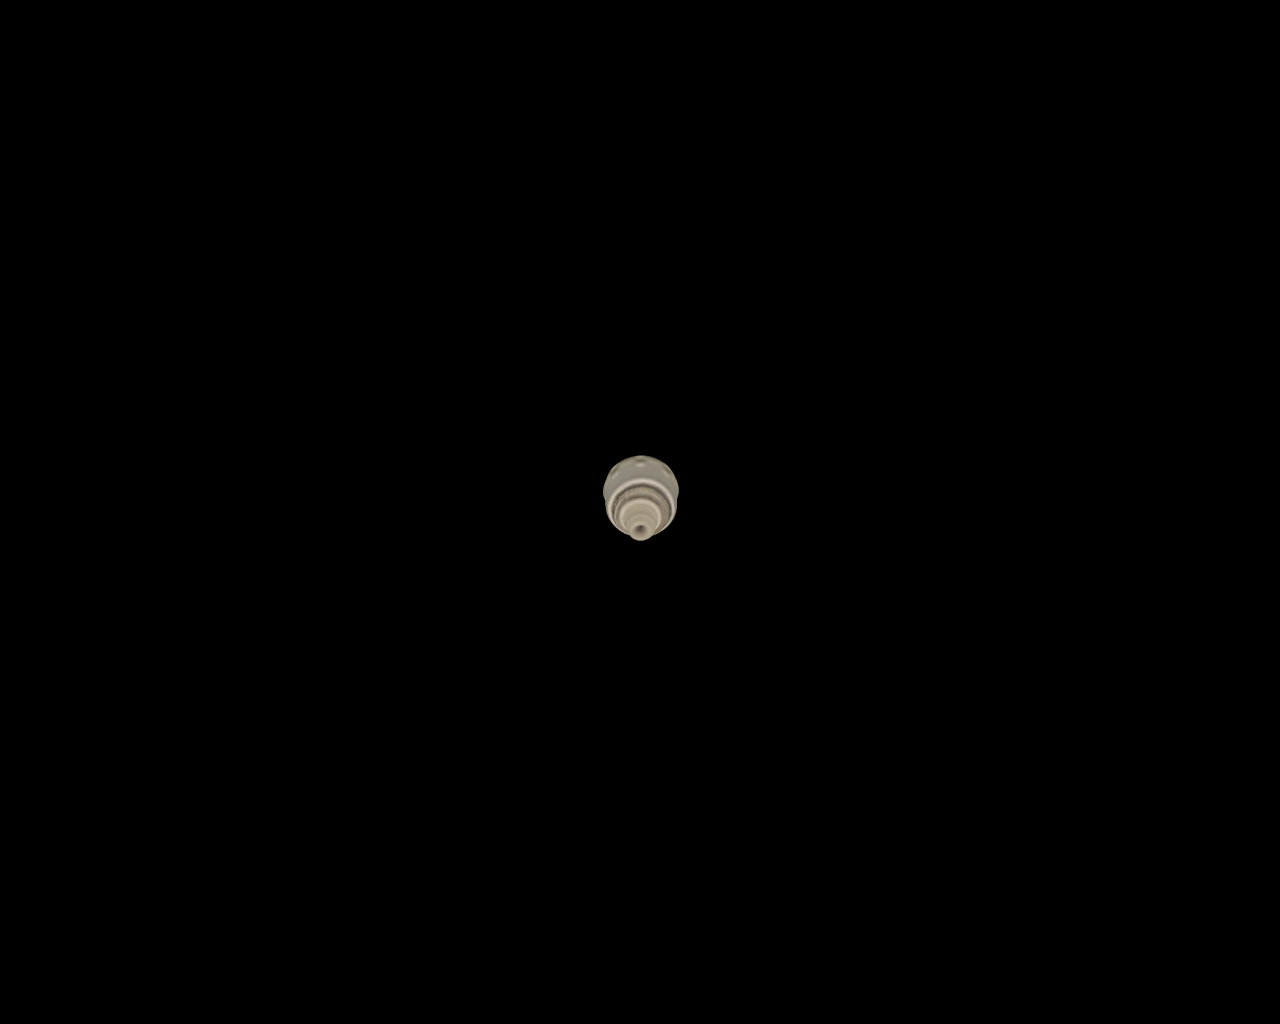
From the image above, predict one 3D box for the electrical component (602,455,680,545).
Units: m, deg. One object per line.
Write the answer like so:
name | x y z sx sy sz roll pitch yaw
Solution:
electrical component | 0.001 -0.003 0.650 0.048 0.048 0.062 0 27 0
